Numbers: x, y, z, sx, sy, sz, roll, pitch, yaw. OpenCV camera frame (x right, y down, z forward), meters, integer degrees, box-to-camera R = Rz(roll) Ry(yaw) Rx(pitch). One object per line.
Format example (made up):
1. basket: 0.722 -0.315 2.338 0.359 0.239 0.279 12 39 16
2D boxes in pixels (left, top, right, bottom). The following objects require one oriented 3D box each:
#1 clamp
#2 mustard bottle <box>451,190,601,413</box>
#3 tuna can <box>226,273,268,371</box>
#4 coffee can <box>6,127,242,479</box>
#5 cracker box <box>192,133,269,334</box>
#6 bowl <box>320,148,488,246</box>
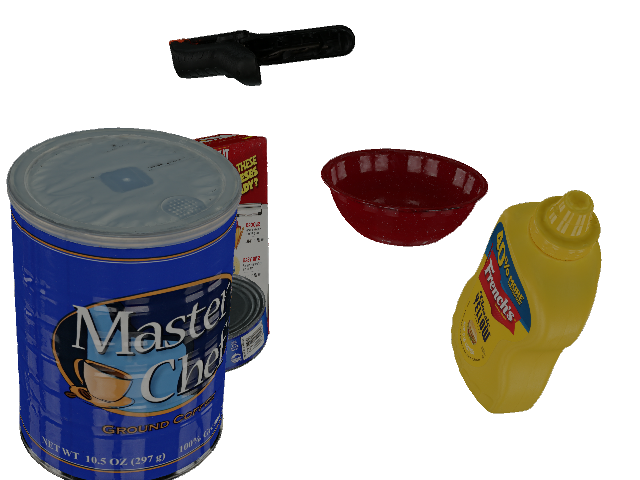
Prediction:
1. clamp: -0.057 -0.156 0.882 0.120 0.039 0.172 -16 21 -35
2. mustard bottle: 0.137 0.031 0.697 0.058 0.096 0.192 -2 -34 -12
3. tuna can: -0.082 0.062 0.798 0.086 0.034 0.086 -3 33 2
4. coffee can: -0.093 0.031 0.507 0.102 0.140 0.103 5 30 -3
5. cracker box: -0.124 0.010 1.060 0.072 0.214 0.163 8 16 32
6. bowl: 0.080 -0.037 1.039 0.162 0.055 0.162 3 24 -1
